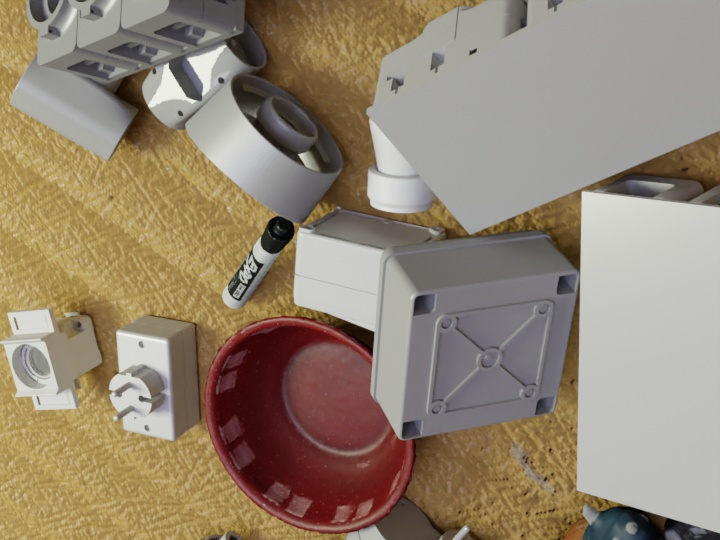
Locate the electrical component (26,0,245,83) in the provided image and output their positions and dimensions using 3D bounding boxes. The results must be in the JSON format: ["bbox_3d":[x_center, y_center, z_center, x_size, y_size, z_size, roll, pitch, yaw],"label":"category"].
[{"bbox_3d":[-0.141,-0.180,0.666,0.150,0.062,0.089,-6,80,45],"label":"electrical component"}]

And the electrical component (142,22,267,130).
[{"bbox_3d":[-0.113,-0.147,0.716,0.077,0.043,0.079,-32,90,30],"label":"electrical component"}]

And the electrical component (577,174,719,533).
[{"bbox_3d":[0.187,0.045,0.615,0.105,0.060,0.186,11,112,36],"label":"electrical component"}]

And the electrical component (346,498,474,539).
[{"bbox_3d":[0.063,0.206,0.748,0.138,0.052,0.073,40,119,8],"label":"electrical component"}]

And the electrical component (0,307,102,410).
[{"bbox_3d":[-0.238,0.065,0.836,0.042,0.064,0.081,-5,105,25],"label":"electrical component"}]

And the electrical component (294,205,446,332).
[{"bbox_3d":[0.000,0.000,0.702,0.096,0.062,0.061,13,112,21],"label":"electrical component"}]

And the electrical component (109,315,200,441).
[{"bbox_3d":[-0.160,0.087,0.800,0.047,0.076,0.083,8,110,23],"label":"electrical component"}]

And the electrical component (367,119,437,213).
[{"bbox_3d":[0.027,-0.068,0.675,0.045,0.045,0.055,10,112,22],"label":"electrical component"}]

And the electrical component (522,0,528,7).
[{"bbox_3d":[0.121,-0.168,0.597,0.081,0.043,0.043,-23,96,30],"label":"electrical component"}]

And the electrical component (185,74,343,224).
[{"bbox_3d":[-0.061,-0.076,0.687,0.099,0.099,0.064,46,114,5],"label":"electrical component"}]

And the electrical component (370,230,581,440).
[{"bbox_3d":[0.067,0.038,0.647,0.109,0.056,0.108,-7,123,-17],"label":"electrical component"}]

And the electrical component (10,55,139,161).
[{"bbox_3d":[-0.190,-0.130,0.754,0.077,0.043,0.079,31,87,-13],"label":"electrical component"}]

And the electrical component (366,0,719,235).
[{"bbox_3d":[0.112,-0.106,0.586,0.186,0.060,0.105,-23,128,30],"label":"electrical component"}]

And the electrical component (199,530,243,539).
[{"bbox_3d":[-0.115,0.229,0.846,0.043,0.043,0.062,44,119,6],"label":"electrical component"}]
